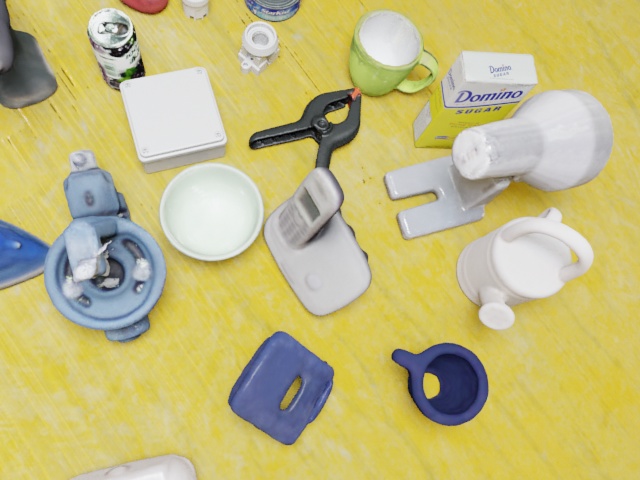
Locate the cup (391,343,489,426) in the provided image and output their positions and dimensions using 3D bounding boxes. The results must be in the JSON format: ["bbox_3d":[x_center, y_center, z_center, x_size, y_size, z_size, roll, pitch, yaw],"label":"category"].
[{"bbox_3d":[0.128,0.166,0.682,0.118,0.095,0.092,29,73,-2],"label":"cup"}]

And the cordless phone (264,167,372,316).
[{"bbox_3d":[0.006,0.002,0.654,0.094,0.185,0.147,-32,83,-16],"label":"cordless phone"}]

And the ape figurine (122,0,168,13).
[{"bbox_3d":[-0.235,-0.348,0.749,0.078,0.092,0.076,-29,82,-15],"label":"ape figurine"}]

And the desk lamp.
[{"bbox_3d":[0.210,-0.089,0.699,0.203,0.213,0.118,-16,79,-13],"label":"desk lamp"}]

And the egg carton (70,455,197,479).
[{"bbox_3d":[-0.201,0.291,0.604,0.150,0.069,0.107,-12,78,-13],"label":"egg carton"}]

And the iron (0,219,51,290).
[{"bbox_3d":[-0.425,0.000,0.601,0.258,0.141,0.118,1,76,-10],"label":"iron"}]

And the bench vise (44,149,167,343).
[{"bbox_3d":[-0.243,0.001,0.592,0.122,0.219,0.207,-33,83,-16],"label":"bench vise"}]

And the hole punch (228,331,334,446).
[{"bbox_3d":[-0.040,0.168,0.653,0.101,0.091,0.109,32,73,-1],"label":"hole punch"}]

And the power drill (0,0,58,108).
[{"bbox_3d":[-0.367,-0.238,0.636,0.076,0.208,0.229,-27,82,-15],"label":"power drill"}]

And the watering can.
[{"bbox_3d":[0.245,0.030,0.685,0.101,0.194,0.173,16,74,-5],"label":"watering can"}]
